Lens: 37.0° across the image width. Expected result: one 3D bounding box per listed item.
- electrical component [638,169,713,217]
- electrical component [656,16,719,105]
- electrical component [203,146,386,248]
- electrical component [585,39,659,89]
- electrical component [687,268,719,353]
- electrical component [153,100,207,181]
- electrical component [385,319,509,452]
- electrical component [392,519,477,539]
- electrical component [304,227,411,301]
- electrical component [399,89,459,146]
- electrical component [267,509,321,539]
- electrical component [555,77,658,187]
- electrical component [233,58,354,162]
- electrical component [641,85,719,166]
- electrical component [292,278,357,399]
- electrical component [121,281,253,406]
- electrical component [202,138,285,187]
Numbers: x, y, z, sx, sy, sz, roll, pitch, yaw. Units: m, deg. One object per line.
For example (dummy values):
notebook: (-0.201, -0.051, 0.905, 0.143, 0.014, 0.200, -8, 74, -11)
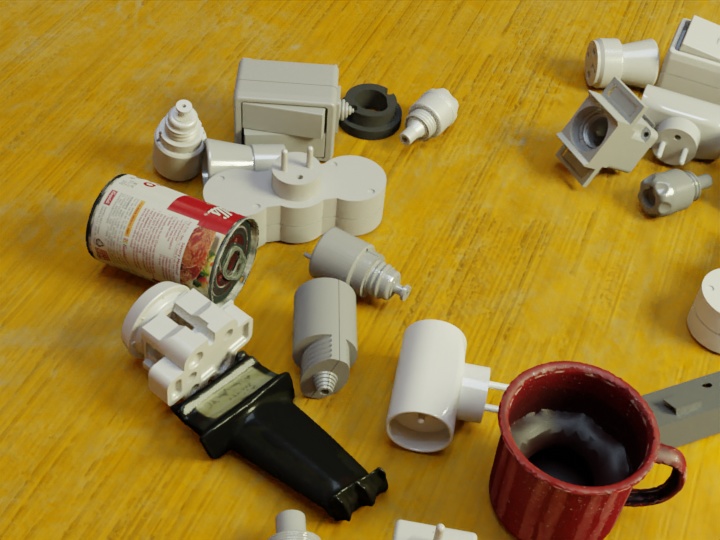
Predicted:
electrical component: (0.255, -0.064, 0.859, 0.061, 0.035, 0.035, -16, 50, -23)
electrical component: (0.319, -0.178, 0.955, 0.096, 0.061, 0.061, 20, 48, 13)
electrical component: (-0.048, -0.062, 0.800, 0.138, 0.073, 0.052, -8, 48, -13)
electrical component: (0.234, -0.185, 0.964, 0.055, 0.045, 0.045, 0, 47, -5)
electrical component: (0.295, -0.004, 0.777, 0.052, 0.073, 0.138, 36, 53, 26)
electrical component: (-0.139, -0.102, 0.831, 0.040, 0.078, 0.040, 6, 59, -10)
electrical component: (0.061, 0.078, 0.697, 0.079, 0.044, 0.077, 10, 47, 4)
electrical component: (0.038, 0.167, 0.587, 0.047, 0.076, 0.065, 9, 46, 4)
electrical component: (0.000, 0.000, 0.768, 0.078, 0.040, 0.040, 27, 50, 19)
electrical component: (0.054, -0.124, 0.897, 0.035, 0.035, 0.061, 30, 53, 21)
electrical component: (-0.038, 0.166, 0.605, 0.043, 0.043, 0.062, -1, 45, -7)
electrical component: (0.202, -0.109, 0.870, 0.064, 0.081, 0.042, 7, 39, -41)
electrical component: (-0.053, -0.126, 0.868, 0.096, 0.061, 0.061, 4, 46, -2)
electrical component: (0.267, -0.114, 0.901, 0.077, 0.043, 0.079, 20, 48, 13)
electrical component: (-0.023, 0.049, 0.717, 0.043, 0.043, 0.081, 2, 46, -4)
electrical component: (-0.118, 0.044, 0.704, 0.057, 0.058, 0.078, 34, 53, 21)
electrical component: (-0.088, -0.080, 0.837, 0.065, 0.044, 0.044, -2, 47, -15)
